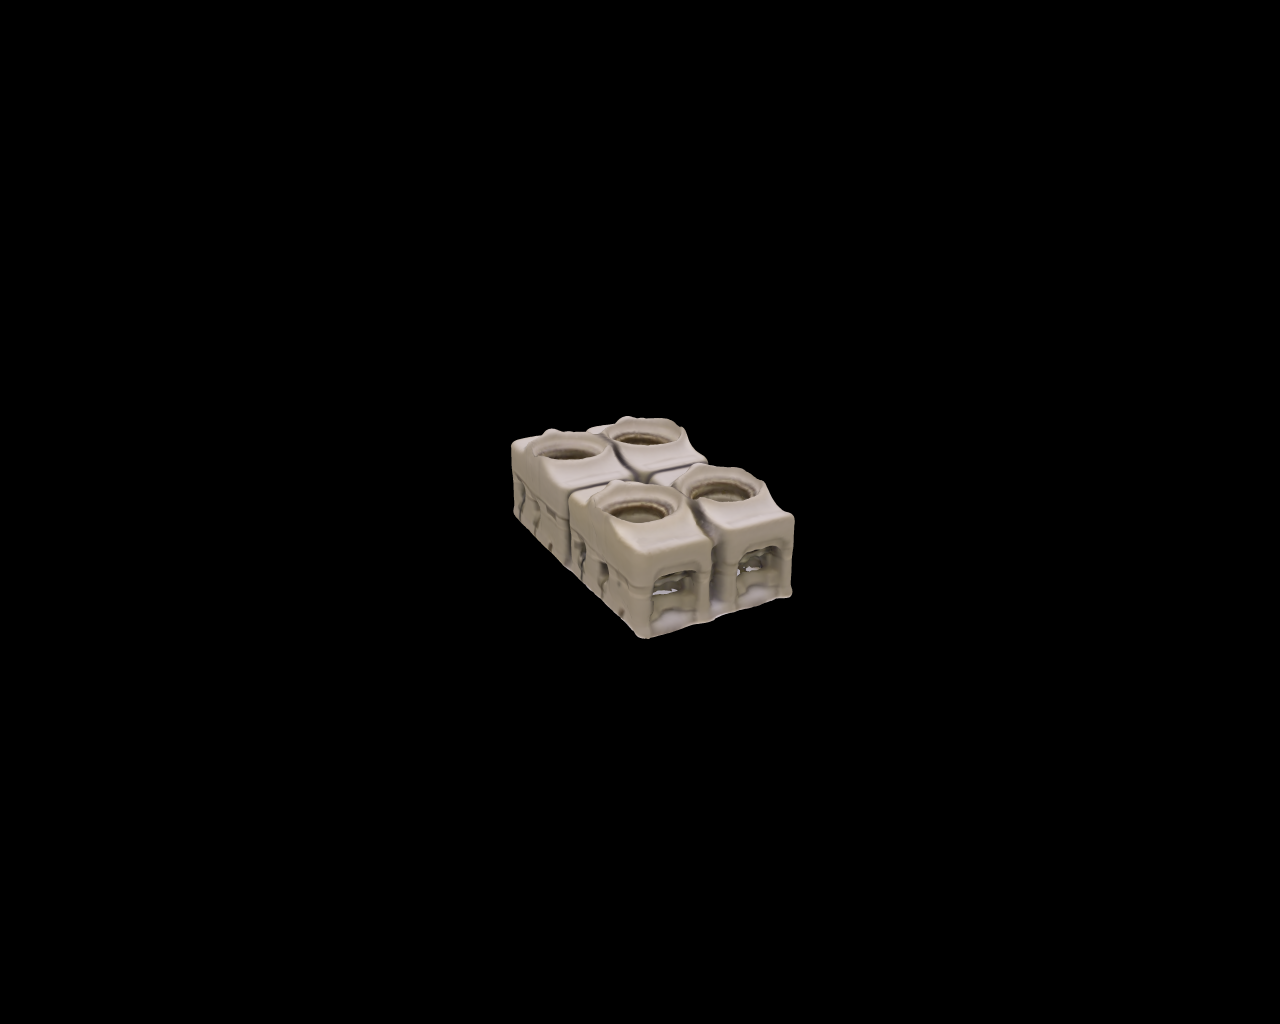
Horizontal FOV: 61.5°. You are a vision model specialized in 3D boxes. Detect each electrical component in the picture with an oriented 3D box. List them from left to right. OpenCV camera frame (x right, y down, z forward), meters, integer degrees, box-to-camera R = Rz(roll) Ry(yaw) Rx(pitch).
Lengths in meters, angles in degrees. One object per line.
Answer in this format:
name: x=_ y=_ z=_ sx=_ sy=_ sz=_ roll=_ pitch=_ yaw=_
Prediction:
electrical component: x=0.001 y=-0.003 z=0.650 sx=0.105 sy=0.060 sz=0.186 roll=-12 pitch=27 yaw=-25
